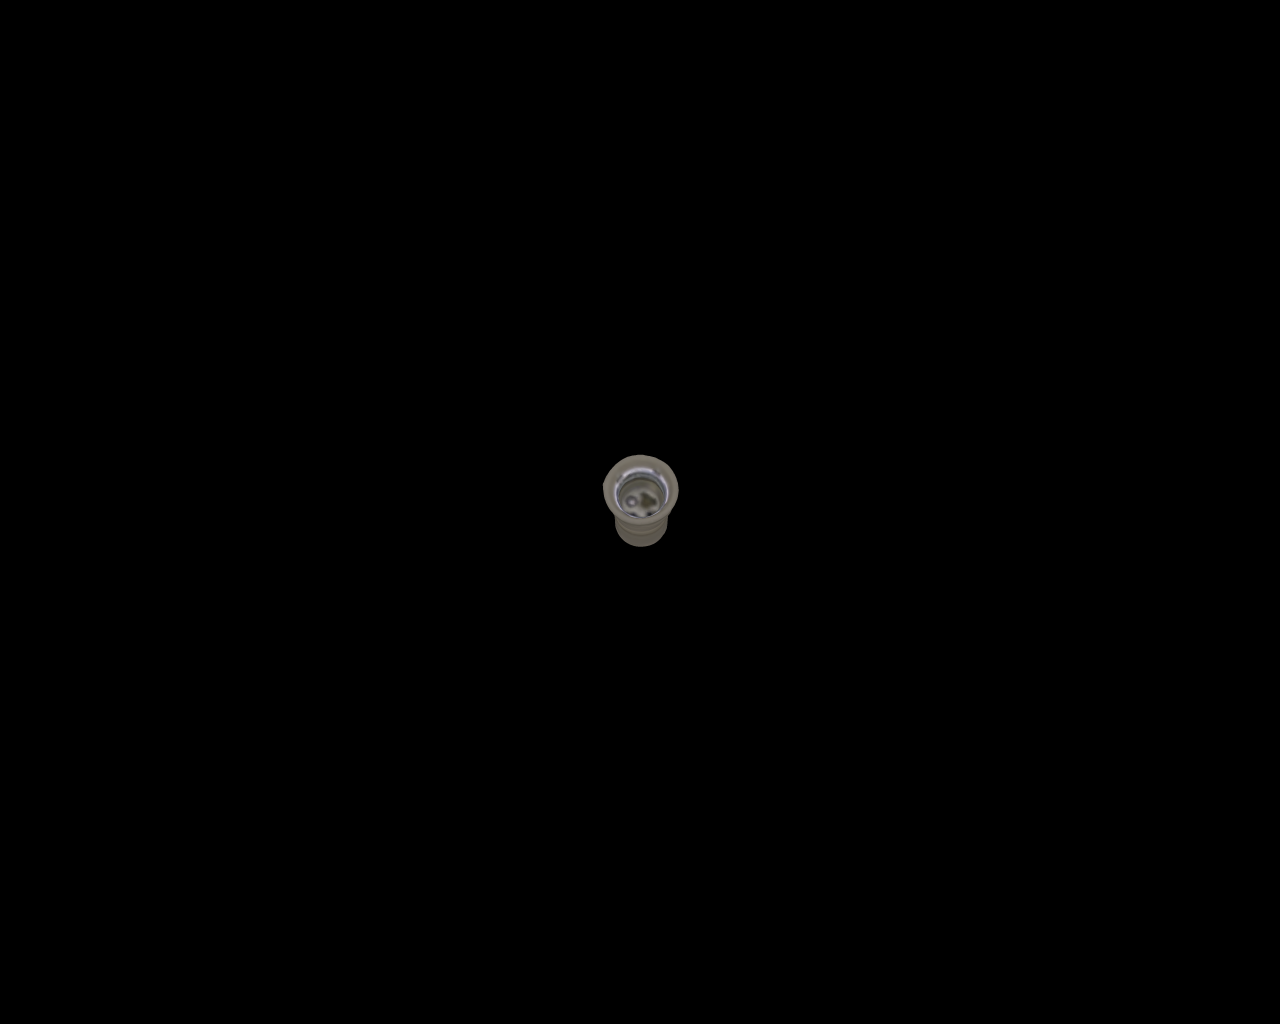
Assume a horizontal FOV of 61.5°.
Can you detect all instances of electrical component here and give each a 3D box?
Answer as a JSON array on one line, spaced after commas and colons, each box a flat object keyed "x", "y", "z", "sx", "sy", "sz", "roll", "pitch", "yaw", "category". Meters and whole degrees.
[{"x": 0.001, "y": -0.003, "z": 0.650, "sx": 0.044, "sy": 0.044, "sz": 0.065, "roll": 0, "pitch": -21, "yaw": 0, "category": "electrical component"}]
